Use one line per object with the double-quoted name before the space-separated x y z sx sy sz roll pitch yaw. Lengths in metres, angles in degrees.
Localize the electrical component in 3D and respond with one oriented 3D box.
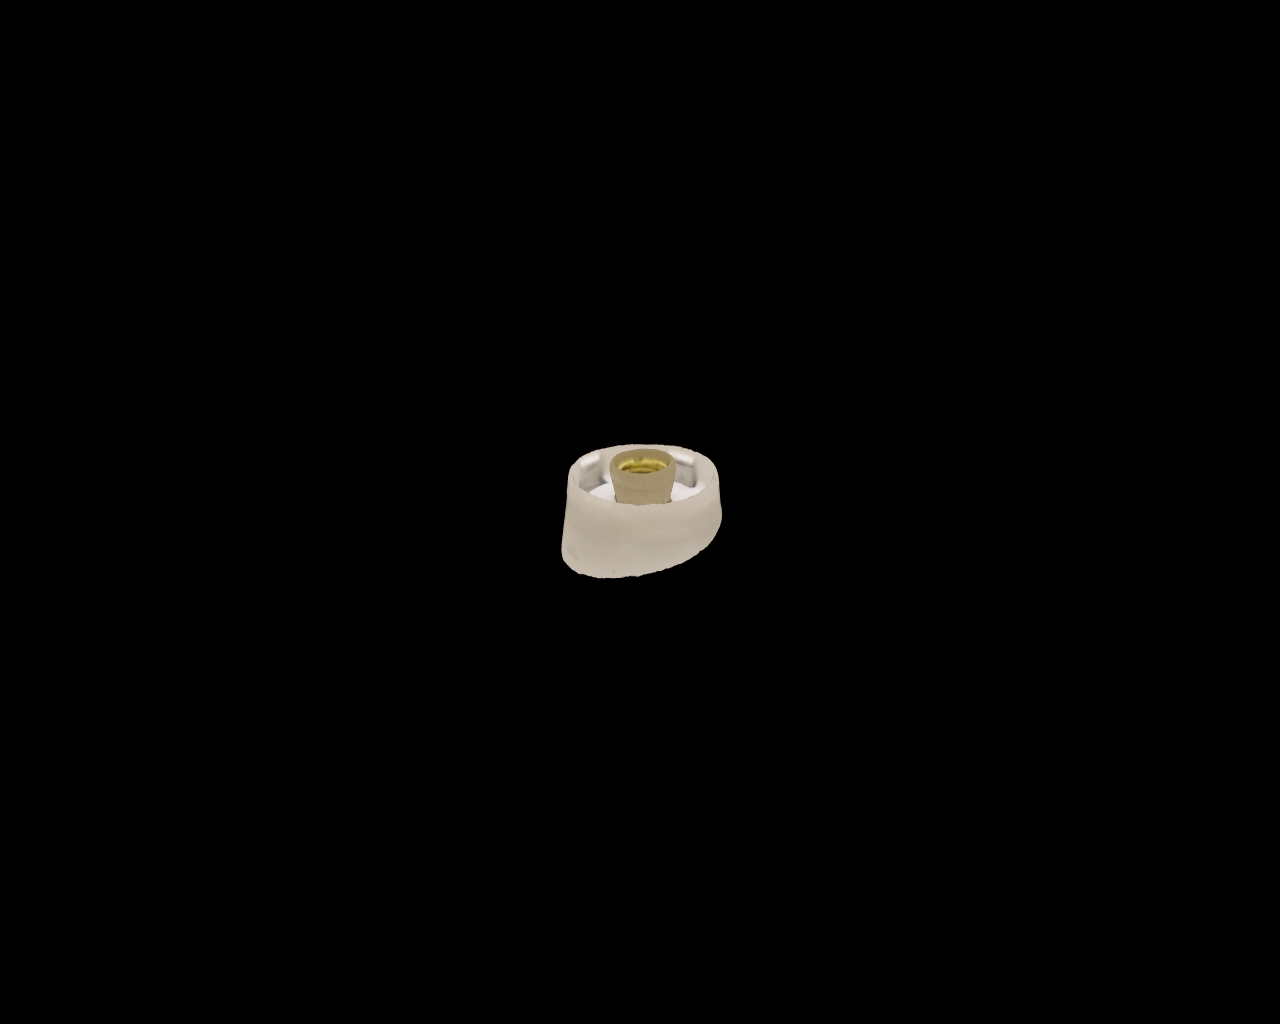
"electrical component" 0.001 -0.003 0.650 0.099 0.064 0.099 0 26 0
